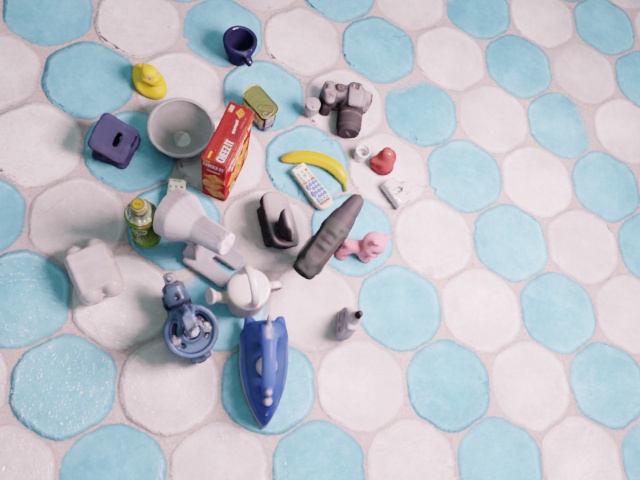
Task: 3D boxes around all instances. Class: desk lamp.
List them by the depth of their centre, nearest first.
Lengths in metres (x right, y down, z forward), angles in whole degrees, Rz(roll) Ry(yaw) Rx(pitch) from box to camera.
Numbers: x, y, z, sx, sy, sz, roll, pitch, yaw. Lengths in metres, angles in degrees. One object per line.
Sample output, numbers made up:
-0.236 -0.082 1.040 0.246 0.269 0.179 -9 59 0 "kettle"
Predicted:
-0.274 -0.006 1.326 0.203 0.213 0.118 34 70 0 "desk lamp"

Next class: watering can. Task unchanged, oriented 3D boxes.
-0.172 0.119 1.320 0.173 0.194 0.101 -33 82 -19 "watering can"

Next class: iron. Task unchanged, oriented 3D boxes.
-0.121 0.296 1.306 0.119 0.141 0.258 1 73 -12 "iron"

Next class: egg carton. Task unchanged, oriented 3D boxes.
-0.522 0.072 1.326 0.107 0.069 0.150 -26 80 -18 "egg carton"

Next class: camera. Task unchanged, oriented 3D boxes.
0.069 -0.358 1.565 0.143 0.100 0.137 9 72 -9 "camera"

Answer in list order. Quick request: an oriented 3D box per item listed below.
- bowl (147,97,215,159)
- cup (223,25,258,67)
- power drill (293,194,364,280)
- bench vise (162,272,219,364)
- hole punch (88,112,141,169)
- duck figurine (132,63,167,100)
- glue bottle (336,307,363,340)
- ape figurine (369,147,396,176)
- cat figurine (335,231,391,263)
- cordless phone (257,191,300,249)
-0.353 -0.275 1.465 0.167 0.074 0.167 3 73 -11 "bowl"
-0.213 -0.507 1.554 0.092 0.095 0.118 -23 79 -17 "cup"
0.013 0.005 1.386 0.075 0.208 0.230 36 70 1 "power drill"
-0.308 0.171 1.262 0.122 0.219 0.207 -41 85 -20 "bench vise"
-0.505 -0.246 1.415 0.101 0.091 0.109 21 70 -5 "hole punch"
-0.444 -0.425 1.485 0.078 0.086 0.104 -42 85 -20 "duck figurine"
0.075 0.190 1.362 0.037 0.173 0.078 13 71 -7 "glue bottle"
0.176 -0.221 1.552 0.078 0.092 0.076 -5 74 -13 "ape figurine"
0.112 0.012 1.454 0.128 0.117 0.067 5 72 -10 "cat figurine"
-0.094 -0.062 1.397 0.094 0.185 0.147 -15 77 -16 "cordless phone"
